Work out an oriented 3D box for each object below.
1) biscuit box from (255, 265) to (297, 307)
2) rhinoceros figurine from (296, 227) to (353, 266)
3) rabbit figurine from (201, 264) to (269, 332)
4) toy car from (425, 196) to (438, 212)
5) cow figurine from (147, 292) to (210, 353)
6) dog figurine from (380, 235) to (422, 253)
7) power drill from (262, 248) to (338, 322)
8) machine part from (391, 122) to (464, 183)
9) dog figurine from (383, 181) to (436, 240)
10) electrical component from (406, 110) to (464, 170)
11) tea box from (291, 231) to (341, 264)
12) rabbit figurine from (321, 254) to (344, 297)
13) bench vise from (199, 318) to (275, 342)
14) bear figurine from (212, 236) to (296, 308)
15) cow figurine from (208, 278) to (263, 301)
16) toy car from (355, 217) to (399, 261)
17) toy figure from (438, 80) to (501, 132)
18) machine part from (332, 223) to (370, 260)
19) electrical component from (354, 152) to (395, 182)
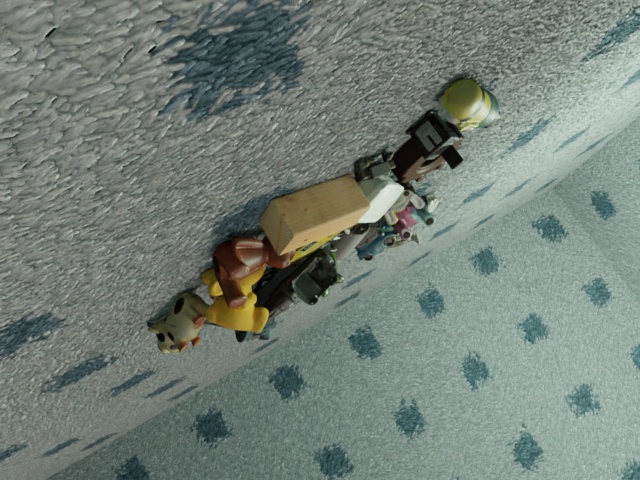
[{"bbox_3d":[-0.131,0.146,1.392,0.203,0.063,0.059,-42,169,-15],"label":"biscuit box"},{"bbox_3d":[-0.003,-0.004,1.372,0.190,0.073,0.112,-31,156,6],"label":"rhinoceros figurine"},{"bbox_3d":[-0.191,0.109,1.230,0.162,0.122,0.173,18,101,-29],"label":"rabbit figurine"},{"bbox_3d":[0.307,-0.079,1.782,0.202,0.056,0.073,-37,165,27],"label":"toy car"},{"bbox_3d":[-0.344,0.204,1.302,0.085,0.127,0.194,-13,143,-53],"label":"cow figurine"},{"bbox_3d":[0.202,-0.024,1.703,0.191,0.121,0.172,-20,141,35],"label":"dog figurine"},{"bbox_3d":[-0.045,0.111,1.249,0.232,0.086,0.207,-44,180,-16],"label":"power drill"},{"bbox_3d":[0.245,-0.198,1.232,0.179,0.056,0.179,-29,165,-9],"label":"machine part"},{"bbox_3d":[0.217,-0.099,1.449,0.108,0.191,0.219,-37,-160,11],"label":"dog figurine"},{"bbox_3d":[0.239,-0.196,1.093,0.075,0.119,0.048,-38,165,34],"label":"electrical component"},{"bbox_3d":[-0.032,-0.012,1.269,0.169,0.068,0.098,-35,167,20],"label":"tea box"},{"bbox_3d":[-0.001,0.073,1.517,0.121,0.159,0.170,-41,-176,-10],"label":"rabbit figurine"},{"bbox_3d":[-0.248,0.242,1.589,0.240,0.129,0.224,11,169,-27],"label":"bench vise"},{"bbox_3d":[-0.122,0.046,1.135,0.196,0.132,0.120,-10,133,-27],"label":"bear figurine"},{"bbox_3d":[-0.207,0.118,1.355,0.098,0.068,0.167,-42,167,16],"label":"cow figurine"},{"bbox_3d":[0.147,-0.021,1.552,0.103,0.109,0.161,34,122,-27],"label":"toy car"},{"bbox_3d":[0.301,-0.267,1.060,0.180,0.082,0.089,-5,132,-46],"label":"toy figure"},{"bbox_3d":[0.074,-0.011,1.480,0.079,0.079,0.243,-25,166,-26],"label":"machine part"},{"bbox_3d":[0.115,-0.155,1.138,0.102,0.045,0.078,-22,-168,-24],"label":"electrical component"}]
